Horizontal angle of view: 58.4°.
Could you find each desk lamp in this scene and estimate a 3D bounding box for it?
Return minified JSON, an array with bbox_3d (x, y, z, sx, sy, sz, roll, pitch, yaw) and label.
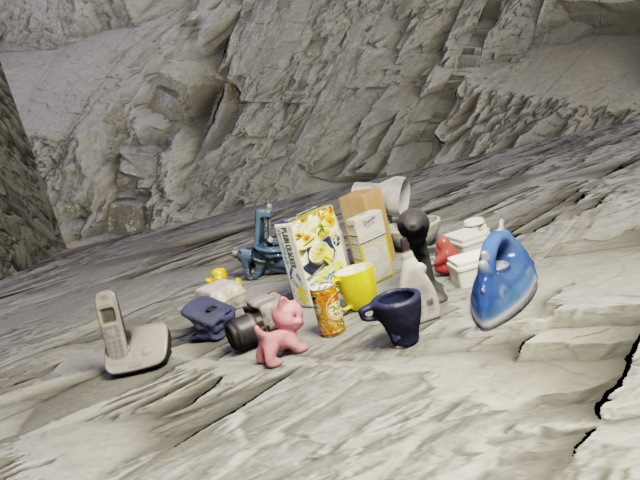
[{"bbox_3d":[0.184,-0.081,1.729,0.202,0.214,0.118,-8,14,27],"label":"desk lamp"}]

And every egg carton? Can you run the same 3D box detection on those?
[{"bbox_3d":[-0.269,0.153,1.535,0.107,0.069,0.149,-23,15,-35],"label":"egg carton"}]

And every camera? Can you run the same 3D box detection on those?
[{"bbox_3d":[-0.139,0.171,1.227,0.137,0.101,0.142,-20,13,-25],"label":"camera"}]

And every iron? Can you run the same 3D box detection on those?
[{"bbox_3d":[0.338,0.056,1.101,0.118,0.141,0.259,-7,14,30],"label":"iron"}]

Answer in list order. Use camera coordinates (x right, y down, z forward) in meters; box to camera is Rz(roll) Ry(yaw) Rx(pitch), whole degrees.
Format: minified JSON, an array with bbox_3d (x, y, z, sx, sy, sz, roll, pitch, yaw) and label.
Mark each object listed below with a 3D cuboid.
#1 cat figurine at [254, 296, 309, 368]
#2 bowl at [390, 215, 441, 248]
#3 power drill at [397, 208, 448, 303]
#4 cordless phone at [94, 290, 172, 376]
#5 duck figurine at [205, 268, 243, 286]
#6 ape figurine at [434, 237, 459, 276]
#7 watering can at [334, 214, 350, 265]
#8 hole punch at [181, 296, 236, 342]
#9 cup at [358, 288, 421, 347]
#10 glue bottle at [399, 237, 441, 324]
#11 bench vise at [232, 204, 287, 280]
[{"bbox_3d":[-0.076,0.169,1.122,0.128,0.118,0.067,-24,15,-38],"label":"cat figurine"},{"bbox_3d":[0.272,-0.014,1.660,0.167,0.075,0.167,-14,12,3],"label":"bowl"},{"bbox_3d":[0.213,0.028,1.215,0.075,0.208,0.229,-12,12,9],"label":"power drill"},{"bbox_3d":[-0.408,0.192,1.241,0.147,0.185,0.094,-14,12,3],"label":"cordless phone"},{"bbox_3d":[-0.280,0.121,1.653,0.104,0.086,0.077,-15,12,-3],"label":"duck figurine"},{"bbox_3d":[0.300,0.036,1.359,0.078,0.092,0.076,-20,13,-24],"label":"ape figurine"},{"bbox_3d":[0.017,0.005,1.578,0.101,0.194,0.173,-14,12,1],"label":"watering can"},{"bbox_3d":[-0.255,0.180,1.346,0.100,0.091,0.109,-8,14,27],"label":"hole punch"},{"bbox_3d":[0.133,0.147,1.035,0.118,0.095,0.091,-15,12,-5],"label":"cup"},{"bbox_3d":[0.181,0.077,1.113,0.078,0.173,0.037,-15,12,-6],"label":"glue bottle"},{"bbox_3d":[-0.182,0.008,1.732,0.207,0.220,0.121,-13,12,5],"label":"bench vise"}]
